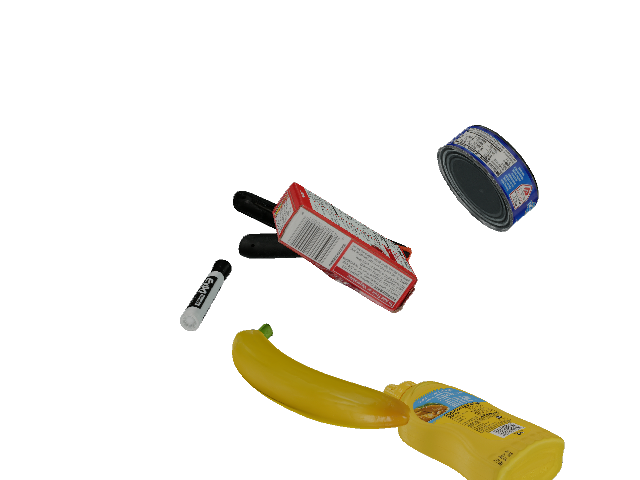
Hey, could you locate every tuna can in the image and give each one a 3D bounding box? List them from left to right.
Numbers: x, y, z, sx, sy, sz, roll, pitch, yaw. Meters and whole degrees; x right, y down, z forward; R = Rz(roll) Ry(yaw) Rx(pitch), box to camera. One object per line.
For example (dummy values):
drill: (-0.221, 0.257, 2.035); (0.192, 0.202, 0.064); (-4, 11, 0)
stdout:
tuna can: (0.135, -0.051, 0.863); (0.033, 0.086, 0.086); (-39, 10, -13)

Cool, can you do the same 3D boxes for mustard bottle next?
mustard bottle: (0.132, 0.181, 1.029); (0.096, 0.058, 0.192); (-14, 25, -38)

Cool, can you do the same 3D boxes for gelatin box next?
gelatin box: (0.014, 0.004, 0.672); (0.089, 0.030, 0.073); (32, 10, -12)

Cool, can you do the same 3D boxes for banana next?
banana: (-0.016, 0.107, 0.852); (0.069, 0.037, 0.198); (-24, 31, -30)

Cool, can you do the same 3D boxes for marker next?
marker: (-0.109, 0.050, 1.032); (0.020, 0.020, 0.121); (0, 25, 12)

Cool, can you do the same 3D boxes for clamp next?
clamp: (-0.001, 0.003, 1.180); (0.210, 0.036, 0.164); (16, 19, -5)
